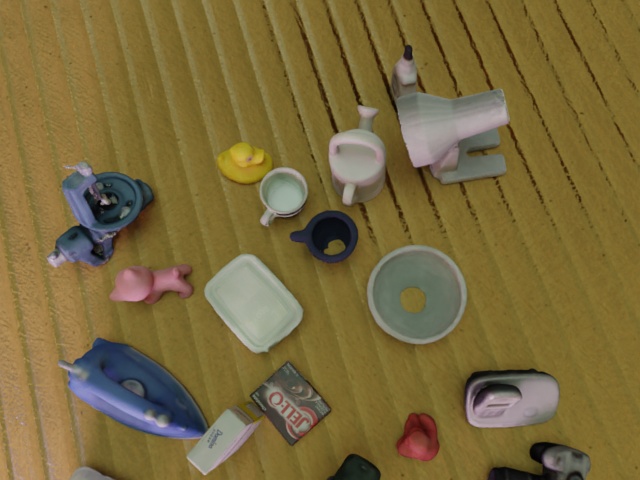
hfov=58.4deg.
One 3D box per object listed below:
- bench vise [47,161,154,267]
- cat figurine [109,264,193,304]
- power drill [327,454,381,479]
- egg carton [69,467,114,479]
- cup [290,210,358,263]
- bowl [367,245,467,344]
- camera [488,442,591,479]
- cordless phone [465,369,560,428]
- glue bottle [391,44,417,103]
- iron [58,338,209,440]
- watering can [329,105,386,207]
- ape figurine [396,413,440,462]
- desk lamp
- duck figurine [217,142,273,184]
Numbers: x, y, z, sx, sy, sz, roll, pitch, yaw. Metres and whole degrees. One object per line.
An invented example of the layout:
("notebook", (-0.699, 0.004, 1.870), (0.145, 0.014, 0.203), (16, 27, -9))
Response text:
("bench vise", (-0.391, -0.040, 0.988), (0.121, 0.220, 0.207), (21, 78, 10))
("cat figurine", (-0.299, 0.072, 1.005), (0.128, 0.118, 0.067), (-14, 75, 1))
("power drill", (0.014, 0.425, 0.844), (0.075, 0.208, 0.230), (28, 79, 11))
("egg carton", (-0.355, 0.445, 0.938), (0.150, 0.069, 0.107), (20, 78, 9))
("cup", (0.009, 0.004, 1.011), (0.117, 0.095, 0.092), (-1, 76, 4))
("bowl", (0.164, 0.097, 0.986), (0.167, 0.075, 0.167), (-1, 76, 4))
("camera", (0.336, 0.384, 0.886), (0.136, 0.101, 0.143), (12, 77, 7))
("cordless phone", (0.304, 0.244, 0.880), (0.147, 0.185, 0.094), (-7, 75, 3))
("glue bottle", (0.155, -0.298, 1.037), (0.037, 0.173, 0.078), (-13, 75, 1))
("iron", (-0.306, 0.260, 0.945), (0.258, 0.141, 0.119), (27, 79, 10))
("watering can", (0.064, -0.149, 0.994), (0.101, 0.194, 0.173), (-9, 75, 2))
("ape figurine", (0.159, 0.322, 0.920), (0.078, 0.092, 0.076), (-30, 75, -3))
("desk lamp", (0.230, -0.182, 0.980), (0.203, 0.213, 0.118), (-9, 75, 2))
("duck figurine", (-0.144, -0.153, 1.067), (0.104, 0.086, 0.077), (3, 76, 5))
